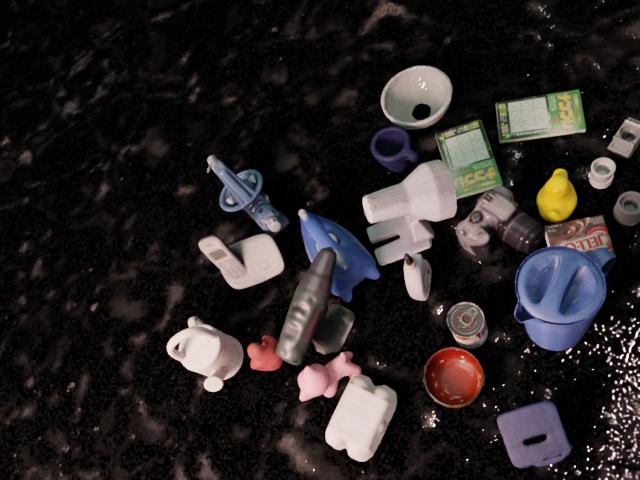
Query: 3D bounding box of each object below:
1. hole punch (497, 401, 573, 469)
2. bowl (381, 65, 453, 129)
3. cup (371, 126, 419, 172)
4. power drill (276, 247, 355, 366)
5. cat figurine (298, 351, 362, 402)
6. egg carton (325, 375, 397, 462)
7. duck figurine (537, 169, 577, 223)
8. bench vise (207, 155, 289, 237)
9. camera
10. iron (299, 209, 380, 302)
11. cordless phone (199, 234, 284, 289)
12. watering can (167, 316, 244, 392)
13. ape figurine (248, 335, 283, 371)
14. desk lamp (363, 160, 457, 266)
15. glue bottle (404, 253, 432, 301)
[{"bbox_3d":[0.373,0.340,0.995,0.108,0.091,0.101,-21,62,10],"label":"hole punch"},{"bbox_3d":[0.232,-0.322,1.348,0.167,0.075,0.167,-8,65,17],"label":"bowl"},{"bbox_3d":[0.180,-0.192,1.298,0.117,0.095,0.092,31,80,28],"label":"cup"},{"bbox_3d":[-0.002,0.147,1.149,0.075,0.209,0.230,19,75,26],"label":"power drill"},{"bbox_3d":[0.010,0.268,1.144,0.128,0.118,0.067,-38,60,1],"label":"cat figurine"},{"bbox_3d":[0.081,0.345,1.112,0.107,0.070,0.150,20,75,26],"label":"egg carton"},{"bbox_3d":[0.477,-0.093,1.151,0.077,0.086,0.104,10,71,24],"label":"duck figurine"},{"bbox_3d":[-0.161,-0.110,1.314,0.206,0.220,0.121,24,77,27],"label":"bench vise"},{"bbox_3d":[0.367,-0.026,1.153,0.143,0.101,0.136,-47,60,-4],"label":"camera"},{"bbox_3d":[0.011,0.004,1.246,0.118,0.142,0.257,-40,60,0],"label":"iron"},{"bbox_3d":[-0.174,0.029,1.278,0.147,0.185,0.094,-24,61,9],"label":"cordless phone"},{"bbox_3d":[-0.242,0.234,1.206,0.172,0.194,0.101,35,82,29],"label":"watering can"},{"bbox_3d":[-0.123,0.241,1.219,0.078,0.092,0.076,-47,60,-4],"label":"ape figurine"},{"bbox_3d":[0.180,-0.054,1.169,0.203,0.214,0.118,-24,61,9],"label":"desk lamp"},{"bbox_3d":[0.189,0.061,1.138,0.037,0.173,0.078,5,69,22],"label":"glue bottle"}]
